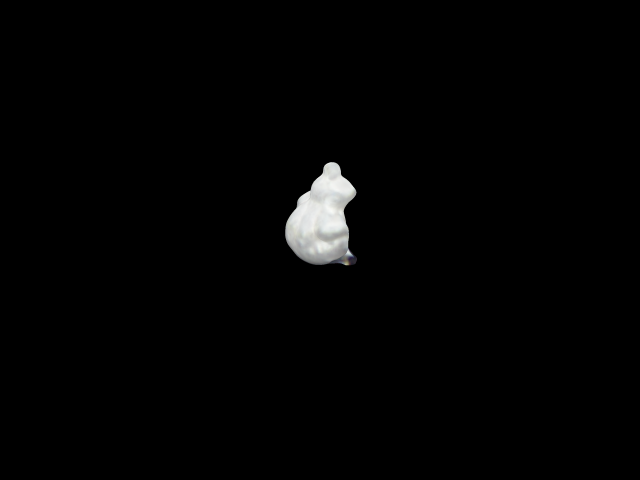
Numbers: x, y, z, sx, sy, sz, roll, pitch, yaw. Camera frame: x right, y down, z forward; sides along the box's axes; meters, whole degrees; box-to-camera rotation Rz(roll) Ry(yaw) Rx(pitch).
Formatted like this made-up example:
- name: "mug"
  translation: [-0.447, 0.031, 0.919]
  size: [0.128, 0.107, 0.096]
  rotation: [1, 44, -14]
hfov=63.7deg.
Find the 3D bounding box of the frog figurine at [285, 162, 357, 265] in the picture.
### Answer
- name: "frog figurine"
  translation: [0.003, -0.043, 0.850]
  size: [0.123, 0.156, 0.140]
  rotation: [-8, 37, -11]
